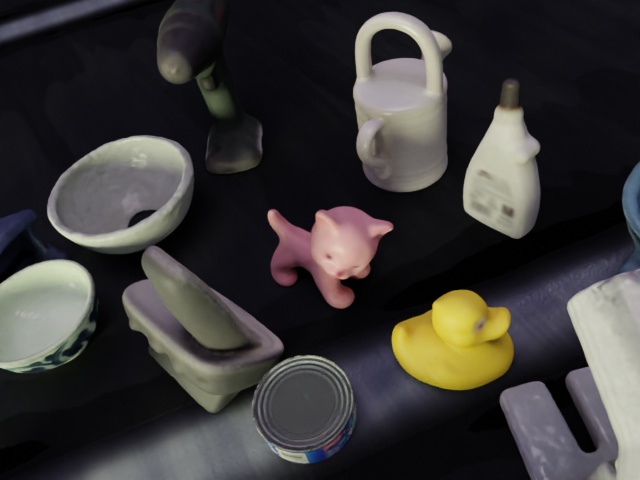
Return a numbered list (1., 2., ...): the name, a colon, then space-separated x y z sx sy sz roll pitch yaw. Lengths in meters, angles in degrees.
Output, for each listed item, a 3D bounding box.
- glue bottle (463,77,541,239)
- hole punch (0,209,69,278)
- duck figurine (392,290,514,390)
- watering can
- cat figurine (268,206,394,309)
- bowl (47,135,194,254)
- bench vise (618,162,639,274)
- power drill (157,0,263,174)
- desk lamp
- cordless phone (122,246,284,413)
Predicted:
1. glue bottle: 0.177 -0.079 0.547 0.037 0.173 0.078 -39 53 -21
2. hole punch: -0.355 0.022 0.624 0.100 0.091 0.109 11 53 20
3. duck figurine: 0.112 0.076 0.485 0.104 0.086 0.077 0 50 12
4. watering can: 0.088 -0.159 0.620 0.100 0.194 0.173 3 50 14
5. cat figurine: 0.005 0.002 0.549 0.127 0.118 0.067 18 55 25
6. bowl: -0.216 -0.041 0.661 0.167 0.075 0.167 -6 49 7
7. bench vise: 0.333 -0.070 0.476 0.121 0.220 0.208 21 57 27
8. power drill: -0.128 -0.185 0.677 0.075 0.209 0.229 -10 48 4
9. desk lamp: 0.192 0.129 0.338 0.118 0.214 0.203 -15 48 -1
10. cordless phone: -0.116 0.050 0.487 0.147 0.185 0.094 28 60 30
